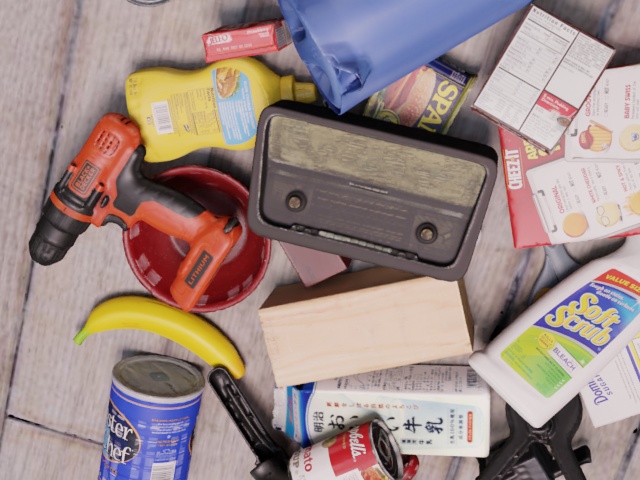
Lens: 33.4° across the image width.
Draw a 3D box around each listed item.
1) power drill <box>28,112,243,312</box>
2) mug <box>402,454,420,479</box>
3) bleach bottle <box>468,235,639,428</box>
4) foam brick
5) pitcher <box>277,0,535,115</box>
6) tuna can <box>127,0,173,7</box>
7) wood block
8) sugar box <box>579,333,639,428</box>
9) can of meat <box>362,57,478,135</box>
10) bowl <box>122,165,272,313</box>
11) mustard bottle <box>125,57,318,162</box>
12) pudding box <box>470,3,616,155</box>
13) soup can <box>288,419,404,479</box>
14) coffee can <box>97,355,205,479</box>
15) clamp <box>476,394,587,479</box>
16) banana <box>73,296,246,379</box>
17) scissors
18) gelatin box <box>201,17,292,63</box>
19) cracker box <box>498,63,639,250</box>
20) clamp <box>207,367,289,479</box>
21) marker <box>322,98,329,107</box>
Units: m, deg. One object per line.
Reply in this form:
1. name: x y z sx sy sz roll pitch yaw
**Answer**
1. power drill: -0.189 -0.010 1.089 0.187 0.057 0.185 35 110 -3
2. mug: 0.064 0.275 1.182 0.093 0.081 0.117 43 108 -6
3. bleach bottle: 0.272 0.069 1.076 0.251 0.068 0.102 -45 79 -1
4. foam brick: -0.007 0.001 1.127 0.053 0.051 0.078 -26 101 16
5. pitcher: 0.085 -0.232 0.987 0.242 0.145 0.149 -28 85 -4
6. tuna can: -0.171 -0.280 1.077 0.086 0.033 0.086 2 107 8
7. wood block: 0.051 0.083 1.120 0.206 0.090 0.090 -12 100 12
8. sugar box: 0.353 0.123 1.112 0.176 0.048 0.093 -20 102 18
9. can of meat: 0.097 -0.139 1.066 0.084 0.057 0.102 29 108 2
10. bowl: -0.126 -0.006 1.140 0.162 0.055 0.162 3 107 8
11. mustard bottle: -0.097 -0.139 1.095 0.192 0.058 0.096 -7 106 11
12. pudding box: 0.205 -0.149 0.988 0.090 0.039 0.113 32 97 8
13. soup can: 0.026 0.235 1.105 0.102 0.068 0.068 -26 101 19
14. coffee can: -0.189 0.213 1.192 0.103 0.102 0.140 13 108 5
15. clamp: 0.237 0.203 1.101 0.120 0.039 0.171 16 68 14
16. banana: -0.174 0.102 1.191 0.198 0.037 0.070 13 112 4
17. scissors: 0.228 0.017 1.110 0.096 0.016 0.201 -36 98 7
18. gelatin box: -0.071 -0.200 1.056 0.073 0.089 0.030 -6 105 11
19. cracker box: 0.286 -0.087 1.037 0.214 0.072 0.164 -7 97 12
20. clamp: -0.049 0.250 1.161 0.036 0.165 0.210 -32 123 -2
21. marker: 0.013 -0.151 1.094 0.020 0.020 0.121 10 108 6
